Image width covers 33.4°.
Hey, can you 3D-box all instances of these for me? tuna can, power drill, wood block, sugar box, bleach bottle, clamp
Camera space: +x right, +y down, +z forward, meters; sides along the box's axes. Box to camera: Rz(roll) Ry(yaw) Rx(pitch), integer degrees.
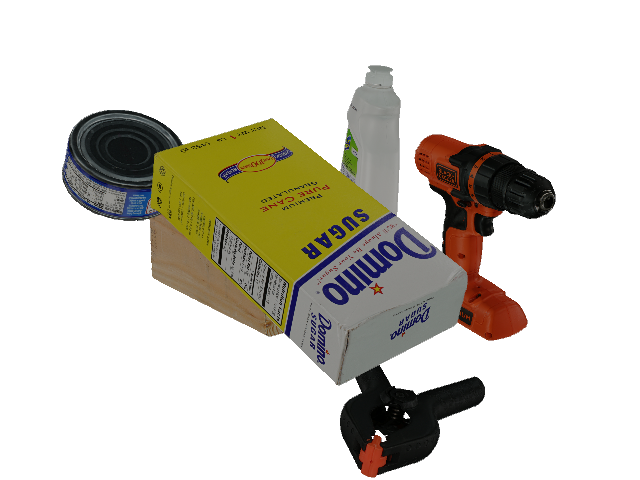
[{"bbox_3d":[-0.141,-0.056,0.770,0.086,0.086,0.034,0,-44,-23],"label":"tuna can"},{"bbox_3d":[0.163,-0.001,1.044,0.057,0.188,0.185,-16,26,-24],"label":"power drill"},{"bbox_3d":[-0.075,0.014,1.026,0.090,0.090,0.206,-12,20,-36],"label":"wood block"},{"bbox_3d":[-0.010,-0.002,0.606,0.093,0.048,0.176,-23,46,-36],"label":"sugar box"},{"bbox_3d":[0.057,-0.073,1.229,0.068,0.251,0.103,-2,23,-19],"label":"bleach bottle"},{"bbox_3d":[0.055,0.135,0.875,0.120,0.039,0.171,13,19,24],"label":"clamp"}]
